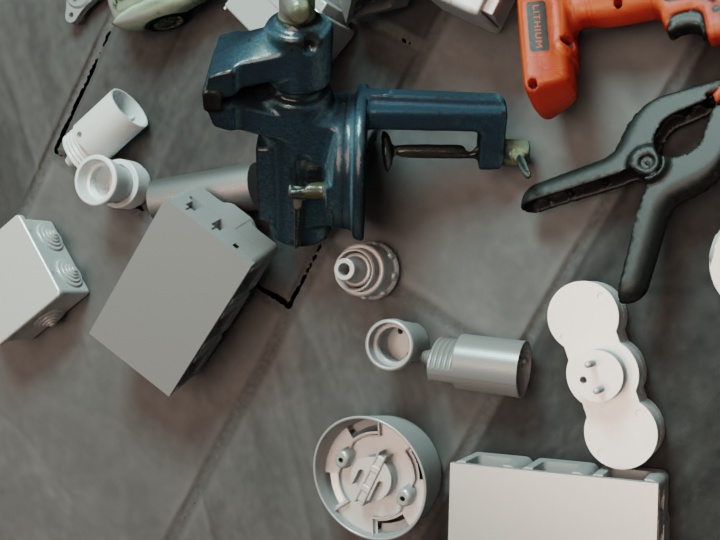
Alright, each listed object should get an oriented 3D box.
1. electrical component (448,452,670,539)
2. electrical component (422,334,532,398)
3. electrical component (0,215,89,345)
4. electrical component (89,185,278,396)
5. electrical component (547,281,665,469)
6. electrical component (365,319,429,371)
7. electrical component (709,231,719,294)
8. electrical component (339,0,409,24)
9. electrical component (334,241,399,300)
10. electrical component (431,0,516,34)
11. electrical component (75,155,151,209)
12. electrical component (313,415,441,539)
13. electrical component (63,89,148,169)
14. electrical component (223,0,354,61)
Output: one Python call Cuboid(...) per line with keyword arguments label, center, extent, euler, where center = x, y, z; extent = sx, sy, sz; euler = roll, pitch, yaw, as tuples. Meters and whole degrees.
Cuboid(label="electrical component", center=(0.146, 0.187, 0.788), extent=(0.150, 0.062, 0.089), euler=(2, 90, 23))
Cuboid(label="electrical component", center=(0.087, 0.071, 0.826), extent=(0.081, 0.043, 0.043), euler=(5, 91, 24))
Cuboid(label="electrical component", center=(-0.311, 0.010, 0.997), extent=(0.100, 0.048, 0.099), euler=(-36, 76, 19))
Cuboid(label="electrical component", center=(-0.146, 0.016, 0.899), extent=(0.089, 0.062, 0.150), euler=(37, 116, 5))
Cuboid(label="electrical component", center=(0.174, 0.075, 0.771), extent=(0.052, 0.074, 0.138), euler=(-20, 81, 22))
Cuboid(label="electrical component", center=(0.031, 0.058, 0.849), extent=(0.040, 0.046, 0.040), euler=(0, 89, 23))
Cuboid(label="electrical component", center=(0.281, -0.006, 0.739), extent=(0.080, 0.051, 0.080), euler=(0, 89, 24))
Cuboid(label="electrical component", center=(-0.004, -0.303, 0.830), extent=(0.060, 0.105, 0.186), euler=(-16, 82, -9))
Cuboid(label="electrical component", center=(0.000, 0.000, 0.855), extent=(0.048, 0.062, 0.048), euler=(0, 89, 24))
Cuboid(label="electrical component", center=(0.088, -0.220, 0.801), extent=(0.061, 0.096, 0.061), euler=(29, 100, 16))
Cuboid(label="electrical component", center=(-0.219, -0.077, 0.955), extent=(0.045, 0.055, 0.045), euler=(0, 89, 24))
Cuboid(label="electrical component", center=(0.014, 0.161, 0.845), extent=(0.099, 0.064, 0.099), euler=(0, 89, 23))
Cuboid(label="electrical component", center=(-0.235, -0.121, 0.970), extent=(0.081, 0.043, 0.043), euler=(-38, 75, 18))
Cuboid(label="electrical component", center=(-0.059, -0.212, 0.884), extent=(0.096, 0.062, 0.061), euler=(47, 106, 17))
